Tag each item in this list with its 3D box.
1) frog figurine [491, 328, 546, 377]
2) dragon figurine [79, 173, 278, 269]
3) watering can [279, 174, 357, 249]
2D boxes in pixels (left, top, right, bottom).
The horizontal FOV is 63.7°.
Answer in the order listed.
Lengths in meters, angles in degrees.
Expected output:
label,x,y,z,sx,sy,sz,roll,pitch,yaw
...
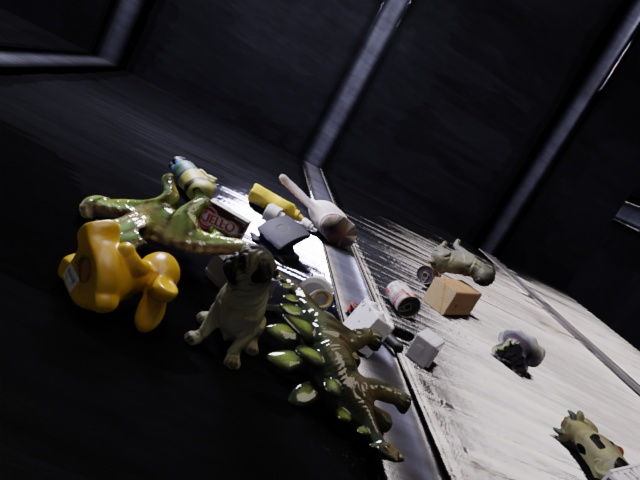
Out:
label,x,y,z,sx,sy,sz,roll,pitch,yaw
frog figurine,0.594,0.314,1.514,0.138,0.121,0.160,15,15,37
dragon figurine,-0.302,-0.005,0.975,0.414,0.119,0.246,29,40,28
watering can,0.005,-0.089,1.774,0.343,0.103,0.228,37,8,-30
